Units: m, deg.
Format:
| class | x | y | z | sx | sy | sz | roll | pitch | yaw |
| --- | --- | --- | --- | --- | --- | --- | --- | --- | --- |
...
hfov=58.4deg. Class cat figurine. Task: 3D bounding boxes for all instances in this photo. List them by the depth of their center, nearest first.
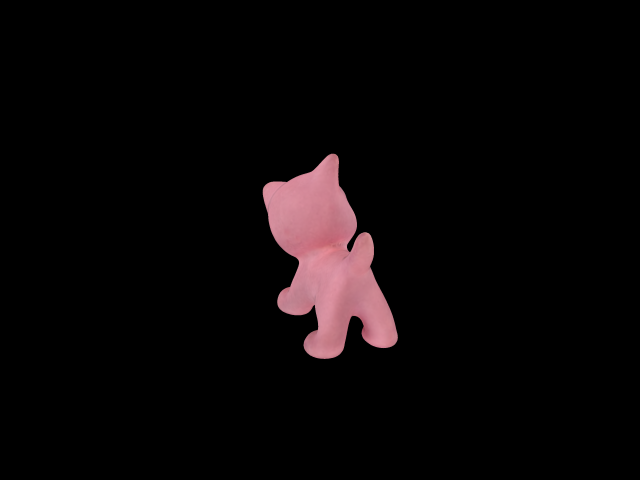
| class | x | y | z | sx | sy | sz | roll | pitch | yaw |
| --- | --- | --- | --- | --- | --- | --- | --- | --- | --- |
| cat figurine | 0.004 | 0.001 | 0.400 | 0.067 | 0.118 | 0.127 | -9 | 23 | -22 |
